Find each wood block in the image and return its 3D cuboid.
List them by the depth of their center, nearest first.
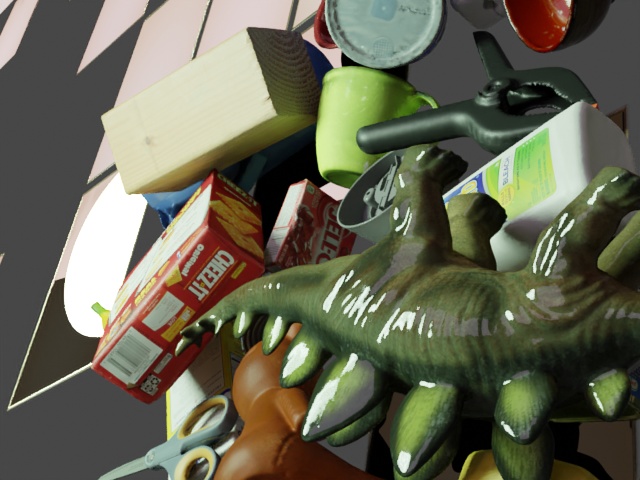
[{"bbox_3d":[-0.106,-0.123,1.053,0.206,0.090,0.091,-23,83,34],"label":"wood block"}]

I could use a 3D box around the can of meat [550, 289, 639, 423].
[{"bbox_3d":[0.160,0.066,0.667,0.102,0.057,0.084,-15,51,50],"label":"can of meat"}]

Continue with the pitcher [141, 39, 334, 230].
[{"bbox_3d":[-0.092,-0.113,1.167,0.243,0.149,0.144,-27,1,38],"label":"pitcher"}]

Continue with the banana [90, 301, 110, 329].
[{"bbox_3d":[-0.199,0.066,1.208,0.198,0.069,0.037,-34,-4,38],"label":"banana"}]

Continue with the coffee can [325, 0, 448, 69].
[{"bbox_3d":[0.064,-0.210,0.981,0.103,0.103,0.140,-50,0,13],"label":"coffee can"}]

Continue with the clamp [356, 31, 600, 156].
[{"bbox_3d":[0.148,-0.115,0.860,0.210,0.036,0.164,14,52,47],"label":"clamp"}]

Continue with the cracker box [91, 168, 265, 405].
[{"bbox_3d":[-0.124,0.037,0.990,0.164,0.072,0.213,-50,13,11],"label":"cracker box"}]

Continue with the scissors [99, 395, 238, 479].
[{"bbox_3d":[-0.140,0.206,0.939,0.202,0.016,0.096,-40,36,29],"label":"scissors"}]

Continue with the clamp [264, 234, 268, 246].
[{"bbox_3d":[-0.114,0.057,1.113,0.120,0.039,0.171,-9,57,59],"label":"clamp"}]

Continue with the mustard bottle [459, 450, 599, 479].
[{"bbox_3d":[0.098,0.219,0.606,0.096,0.058,0.191,-2,60,50],"label":"mustard bottle"}]

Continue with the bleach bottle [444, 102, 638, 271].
[{"bbox_3d":[0.115,0.002,0.794,0.251,0.068,0.102,-35,36,38],"label":"bleach bottle"}]

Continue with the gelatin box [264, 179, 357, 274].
[{"bbox_3d":[-0.006,0.001,0.968,0.030,0.073,0.089,-11,52,51],"label":"gelatin box"}]

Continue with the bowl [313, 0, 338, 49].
[{"bbox_3d":[0.066,-0.257,1.131,0.162,0.055,0.162,-38,34,31],"label":"bowl"}]

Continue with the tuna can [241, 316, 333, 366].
[{"bbox_3d":[-0.027,0.074,0.913,0.086,0.086,0.034,-48,28,16],"label":"tuna can"}]

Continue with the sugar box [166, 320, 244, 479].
[{"bbox_3d":[-0.099,0.153,0.988,0.093,0.048,0.176,-43,36,25],"label":"sugar box"}]
